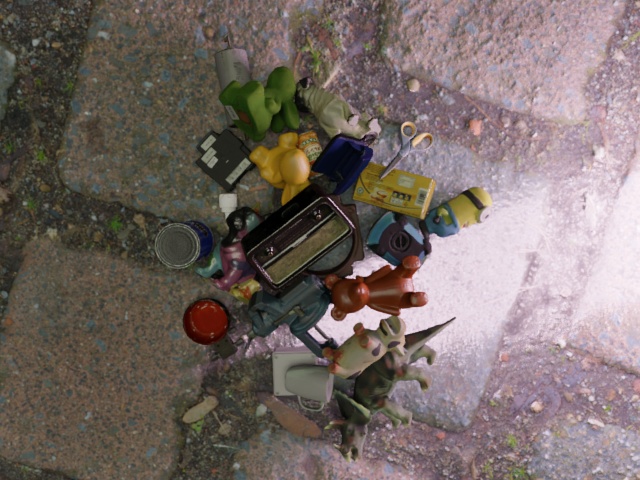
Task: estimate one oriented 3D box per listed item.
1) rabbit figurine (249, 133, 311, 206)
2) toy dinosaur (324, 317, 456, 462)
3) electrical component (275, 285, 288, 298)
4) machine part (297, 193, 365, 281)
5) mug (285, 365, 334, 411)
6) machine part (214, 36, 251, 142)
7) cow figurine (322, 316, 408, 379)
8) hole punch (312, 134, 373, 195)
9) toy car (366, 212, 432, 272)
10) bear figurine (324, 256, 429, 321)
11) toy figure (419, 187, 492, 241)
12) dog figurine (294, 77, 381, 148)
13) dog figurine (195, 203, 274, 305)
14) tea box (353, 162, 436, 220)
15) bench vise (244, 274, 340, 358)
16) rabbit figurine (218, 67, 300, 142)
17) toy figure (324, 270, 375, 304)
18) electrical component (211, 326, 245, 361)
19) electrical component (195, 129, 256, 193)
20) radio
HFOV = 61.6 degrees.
[{"bbox_3d":[-0.073,-0.153,1.192,0.122,0.173,0.162,-19,100,-18],"label":"rabbit figurine"},{"bbox_3d":[0.156,0.327,1.290,0.192,0.131,0.404,26,88,-2],"label":"toy dinosaur"},{"bbox_3d":[-0.097,0.154,1.313,0.078,0.045,0.102,30,98,-30],"label":"electrical component"},{"bbox_3d":[-0.003,-0.004,1.276,0.201,0.087,0.201,-10,96,1],"label":"machine part"},{"bbox_3d":[-0.027,0.340,1.254,0.107,0.081,0.109,7,101,13],"label":"mug"},{"bbox_3d":[-0.194,-0.352,1.254,0.079,0.079,0.243,-9,95,2],"label":"machine part"},{"bbox_3d":[0.115,0.244,1.221,0.195,0.086,0.127,-40,132,9],"label":"cow figurine"},{"bbox_3d":[0.063,-0.164,1.195,0.092,0.115,0.142,48,118,24],"label":"hole punch"},{"bbox_3d":[0.179,0.001,1.263,0.161,0.103,0.109,34,94,-18],"label":"toy car"},{"bbox_3d":[0.118,0.109,1.183,0.196,0.132,0.120,-2,73,-17],"label":"bear figurine"},{"bbox_3d":[0.320,-0.060,1.268,0.180,0.082,0.089,-22,96,5],"label":"toy figure"},{"bbox_3d":[0.039,-0.296,1.258,0.121,0.172,0.191,-44,61,16],"label":"dog figurine"},{"bbox_3d":[-0.170,0.024,1.253,0.219,0.109,0.191,-55,136,-4],"label":"dog figurine"},{"bbox_3d":[0.172,-0.115,1.250,0.170,0.068,0.098,20,95,18],"label":"tea box"},{"bbox_3d":[-0.047,0.198,1.241,0.223,0.129,0.240,-43,109,3],"label":"bench vise"},{"bbox_3d":[-0.106,-0.308,1.191,0.170,0.121,0.159,-47,120,-24],"label":"rabbit figurine"},{"bbox_3d":[0.080,0.114,1.299,0.154,0.058,0.064,-12,100,-3],"label":"toy figure"},{"bbox_3d":[-0.238,0.259,1.333,0.094,0.021,0.063,-33,93,4],"label":"electrical component"},{"bbox_3d":[-0.227,-0.196,1.278,0.115,0.058,0.134,-45,92,2],"label":"electrical component"},{"bbox_3d":[-0.052,-0.008,1.171,0.229,0.073,0.131,-38,126,2],"label":"radio"}]
